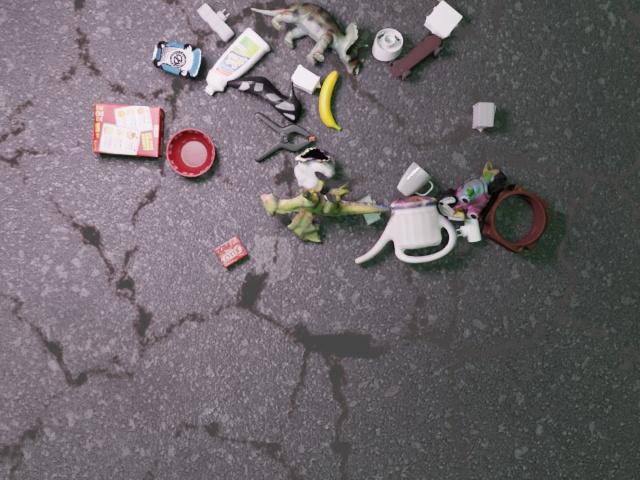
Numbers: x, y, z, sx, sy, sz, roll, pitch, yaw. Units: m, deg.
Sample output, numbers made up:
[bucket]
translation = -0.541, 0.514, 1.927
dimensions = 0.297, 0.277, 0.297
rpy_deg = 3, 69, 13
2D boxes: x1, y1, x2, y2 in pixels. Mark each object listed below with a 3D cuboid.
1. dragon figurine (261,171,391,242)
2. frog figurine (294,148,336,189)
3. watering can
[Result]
[dragon figurine]
translation = 0.005, -0.086, 1.701
dimensions = 0.409, 0.125, 0.237
rpy_deg = 20, -49, -14
[frog figurine]
translation = -0.016, -0.223, 1.730
dimensions = 0.137, 0.155, 0.125
rpy_deg = -7, 39, -3
[watering can]
translation = 0.281, -0.030, 1.731
dimensions = 0.347, 0.224, 0.104
rpy_deg = -7, 1, 6
